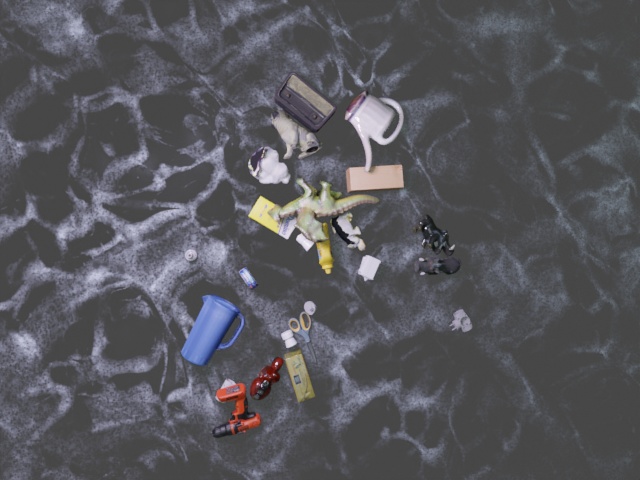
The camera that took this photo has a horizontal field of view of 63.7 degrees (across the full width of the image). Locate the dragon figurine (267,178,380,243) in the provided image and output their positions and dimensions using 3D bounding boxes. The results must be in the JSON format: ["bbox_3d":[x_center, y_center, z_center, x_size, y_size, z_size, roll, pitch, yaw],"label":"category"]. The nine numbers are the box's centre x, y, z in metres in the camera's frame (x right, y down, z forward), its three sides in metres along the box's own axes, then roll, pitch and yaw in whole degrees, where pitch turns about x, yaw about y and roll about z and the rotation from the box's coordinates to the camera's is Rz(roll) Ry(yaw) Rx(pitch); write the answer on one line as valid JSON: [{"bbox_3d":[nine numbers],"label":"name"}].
[{"bbox_3d":[0.006,-0.097,1.922,0.410,0.120,0.247,10,66,7],"label":"dragon figurine"}]

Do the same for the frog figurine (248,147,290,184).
[{"bbox_3d":[-0.189,-0.281,1.985,0.158,0.122,0.139,19,75,-40],"label":"frog figurine"}]

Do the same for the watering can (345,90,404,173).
[{"bbox_3d":[0.193,-0.441,2.000,0.224,0.102,0.353,35,65,-4],"label":"watering can"}]
